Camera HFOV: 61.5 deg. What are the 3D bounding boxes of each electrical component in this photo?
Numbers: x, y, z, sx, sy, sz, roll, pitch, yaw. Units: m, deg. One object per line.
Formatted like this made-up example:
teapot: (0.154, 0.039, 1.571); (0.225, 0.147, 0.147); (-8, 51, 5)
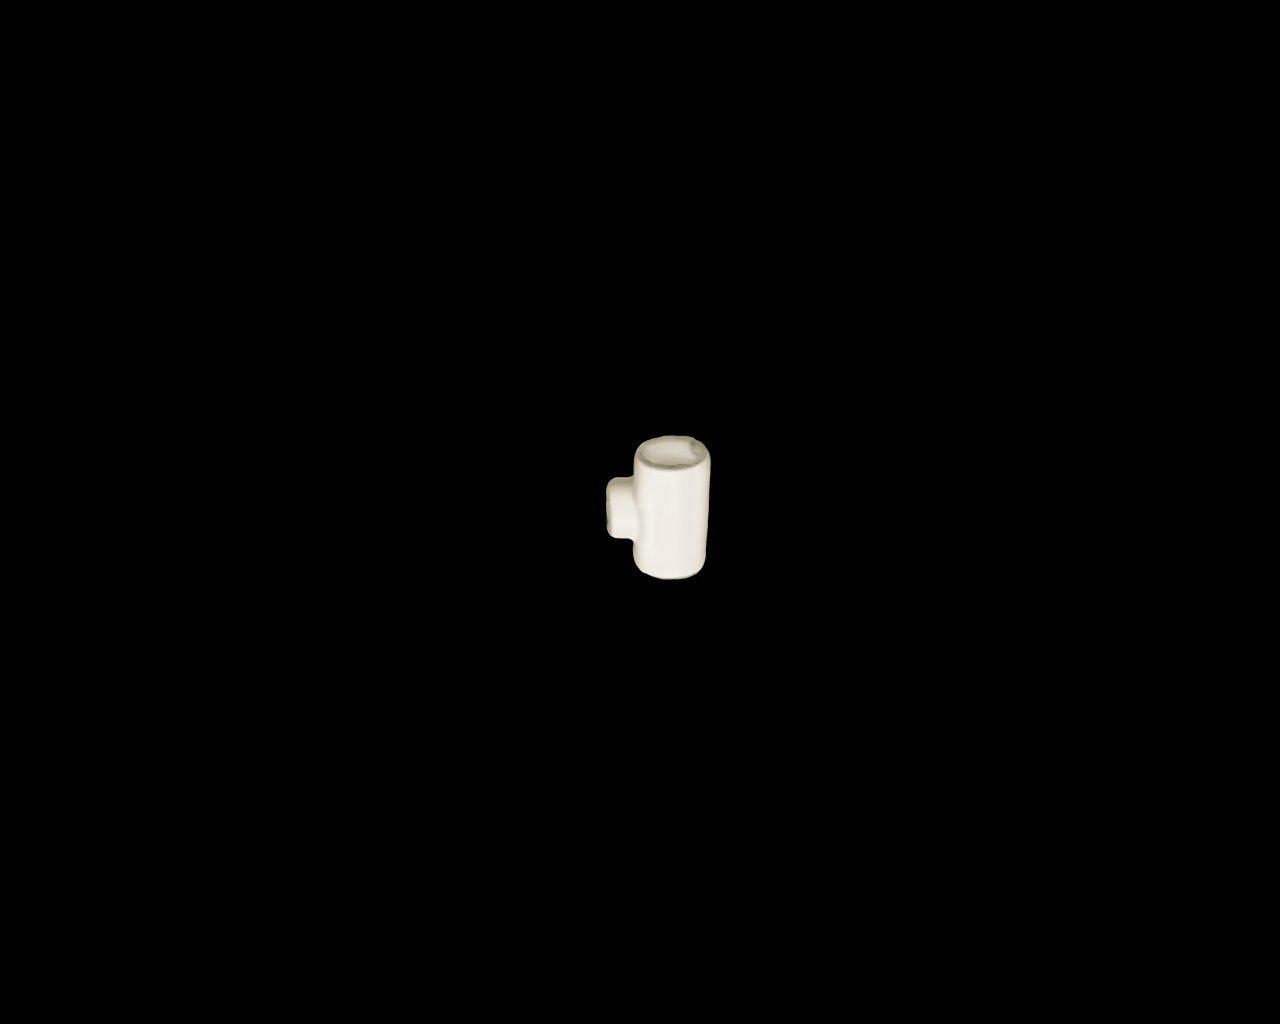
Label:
electrical component: (0.001, -0.003, 0.650); (0.079, 0.077, 0.043); (0, 32, 0)
